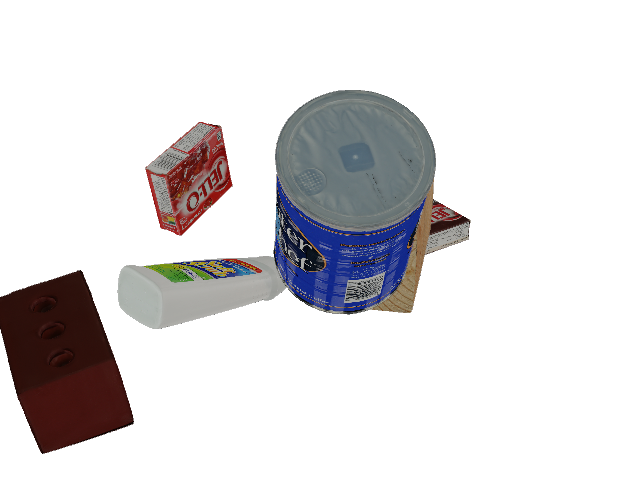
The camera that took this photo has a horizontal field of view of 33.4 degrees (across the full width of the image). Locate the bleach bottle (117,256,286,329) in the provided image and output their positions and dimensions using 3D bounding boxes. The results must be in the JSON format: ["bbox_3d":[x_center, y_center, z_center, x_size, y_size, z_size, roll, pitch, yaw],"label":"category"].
[{"bbox_3d":[-0.140,0.057,1.435,0.250,0.068,0.103,-11,26,-43],"label":"bleach bottle"}]

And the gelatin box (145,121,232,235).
[{"bbox_3d":[-0.124,-0.060,1.026,0.030,0.073,0.089,19,46,28],"label":"gelatin box"}]

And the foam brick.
[{"bbox_3d":[-0.140,0.065,0.580,0.053,0.051,0.078,-19,43,-15],"label":"foam brick"}]

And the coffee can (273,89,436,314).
[{"bbox_3d":[0.019,-0.023,0.738,0.103,0.103,0.140,0,-27,-3],"label":"coffee can"}]

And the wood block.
[{"bbox_3d":[0.068,-0.011,1.151,0.091,0.090,0.206,5,25,9],"label":"wood block"}]

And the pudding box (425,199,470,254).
[{"bbox_3d":[0.148,-0.018,1.562,0.113,0.039,0.090,-20,33,-29],"label":"pudding box"}]
